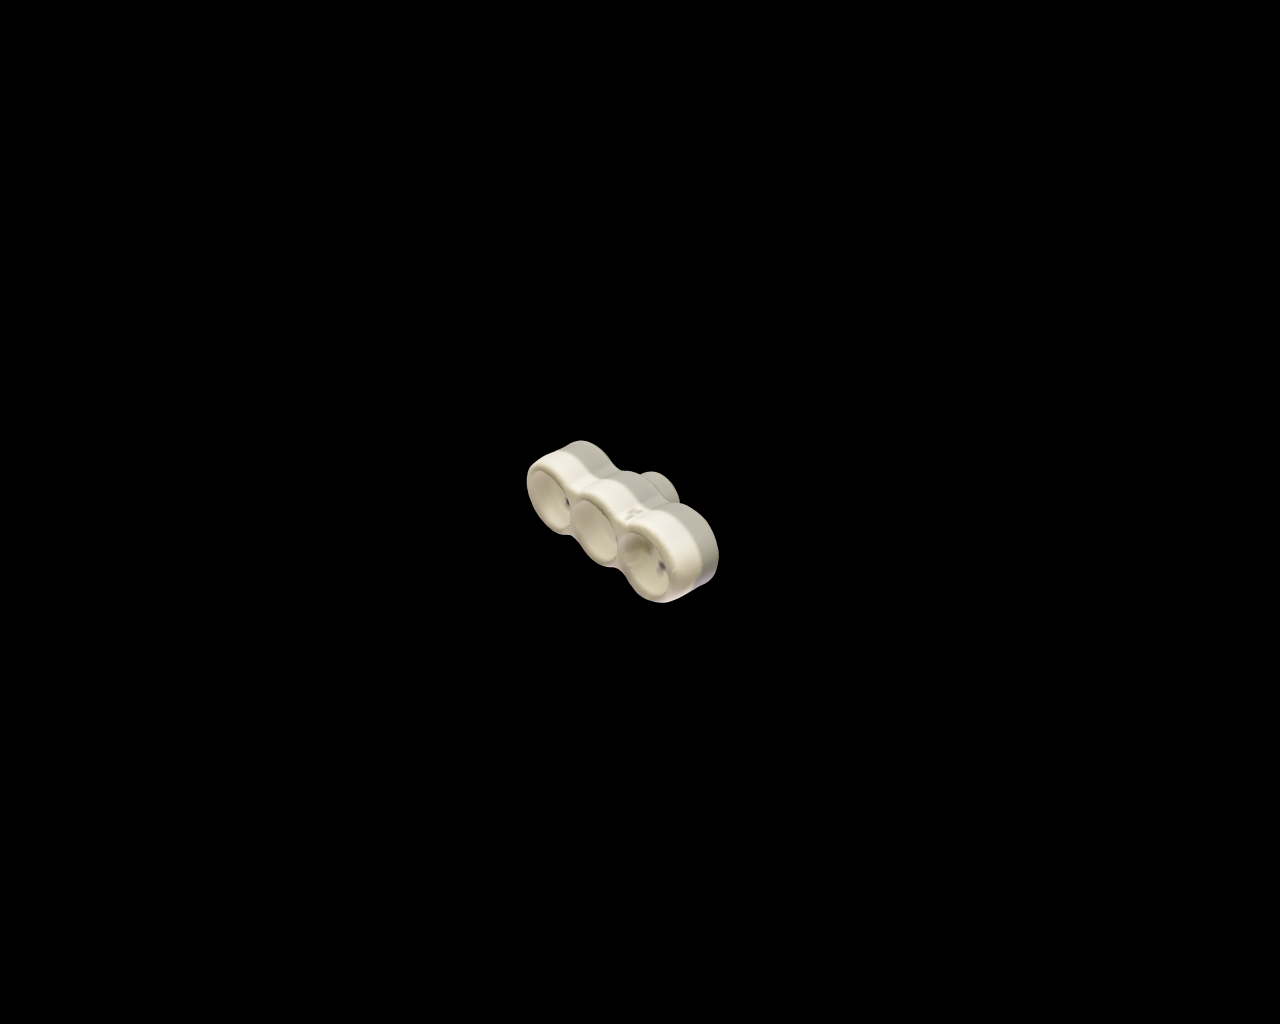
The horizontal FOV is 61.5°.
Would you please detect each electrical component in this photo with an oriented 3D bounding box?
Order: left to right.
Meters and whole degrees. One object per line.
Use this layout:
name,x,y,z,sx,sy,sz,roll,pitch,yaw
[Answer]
electrical component,0.001,-0.003,0.650,0.074,0.052,0.138,-27,44,-33
